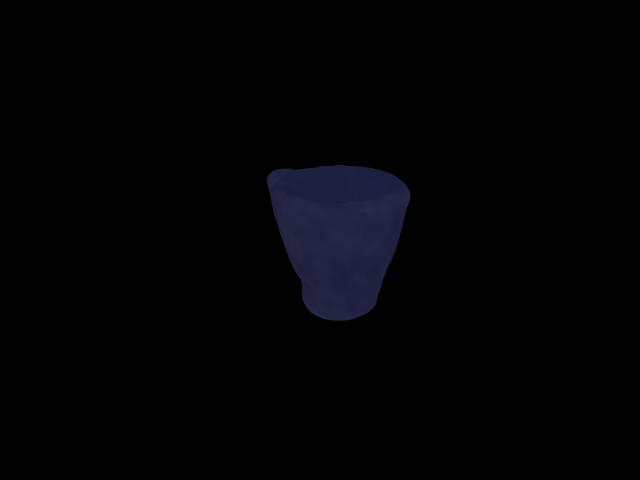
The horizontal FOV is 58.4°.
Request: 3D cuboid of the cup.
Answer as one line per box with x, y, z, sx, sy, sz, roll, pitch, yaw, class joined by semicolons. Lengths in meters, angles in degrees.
0.004;0.001;0.400;0.092;0.095;0.117;-21;31;-40;cup
